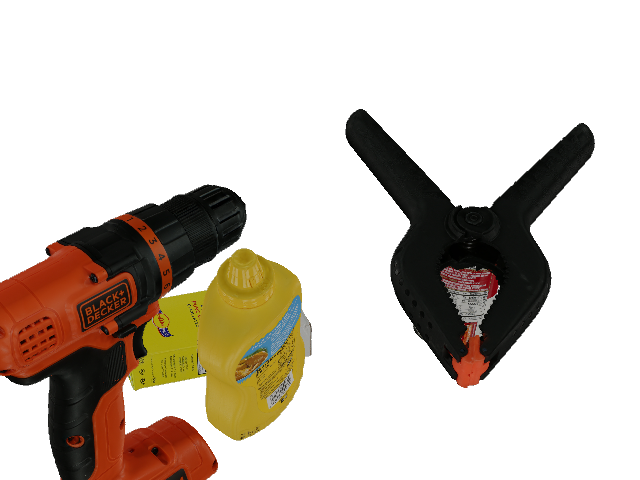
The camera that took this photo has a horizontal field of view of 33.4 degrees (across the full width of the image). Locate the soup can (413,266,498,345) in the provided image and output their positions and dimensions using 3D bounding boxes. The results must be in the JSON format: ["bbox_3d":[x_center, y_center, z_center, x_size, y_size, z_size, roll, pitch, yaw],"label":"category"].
[{"bbox_3d":[0.120,0.036,0.921,0.068,0.102,0.068,7,24,-3],"label":"soup can"}]

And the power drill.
[{"bbox_3d":[-0.110,0.073,0.633,0.184,0.188,0.057,-29,38,-35],"label":"power drill"}]

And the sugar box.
[{"bbox_3d":[-0.105,0.087,1.029,0.176,0.048,0.093,-12,33,-16],"label":"sugar box"}]

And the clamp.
[{"bbox_3d":[0.083,-0.007,0.660,0.164,0.210,0.036,8,-39,8],"label":"clamp"}]

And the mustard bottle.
[{"bbox_3d":[-0.052,0.069,0.802,0.058,0.096,0.192,32,-30,21],"label":"mustard bottle"}]
